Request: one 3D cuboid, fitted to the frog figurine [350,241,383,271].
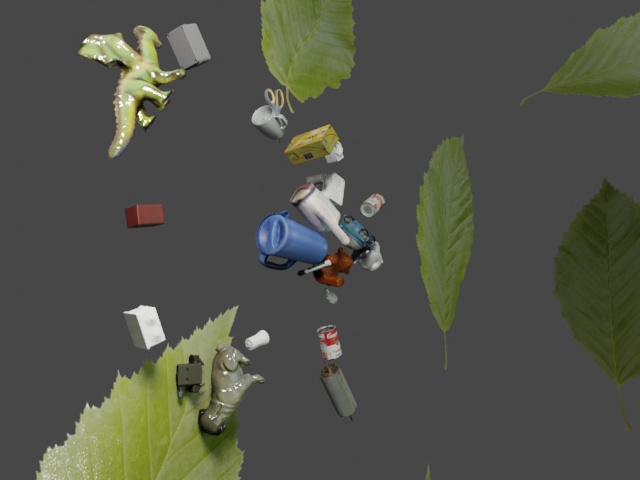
[{"bbox_3d":[0.207,0.063,2.033,0.158,0.121,0.141,26,41,-34],"label":"frog figurine"}]

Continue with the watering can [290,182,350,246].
[{"bbox_3d":[0.005,-0.086,1.714,0.223,0.104,0.350,47,1,-12],"label":"watering can"}]

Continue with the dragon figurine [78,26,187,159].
[{"bbox_3d":[-0.496,-0.407,1.300,0.241,0.120,0.420,39,48,-18],"label":"dragon figurine"}]
